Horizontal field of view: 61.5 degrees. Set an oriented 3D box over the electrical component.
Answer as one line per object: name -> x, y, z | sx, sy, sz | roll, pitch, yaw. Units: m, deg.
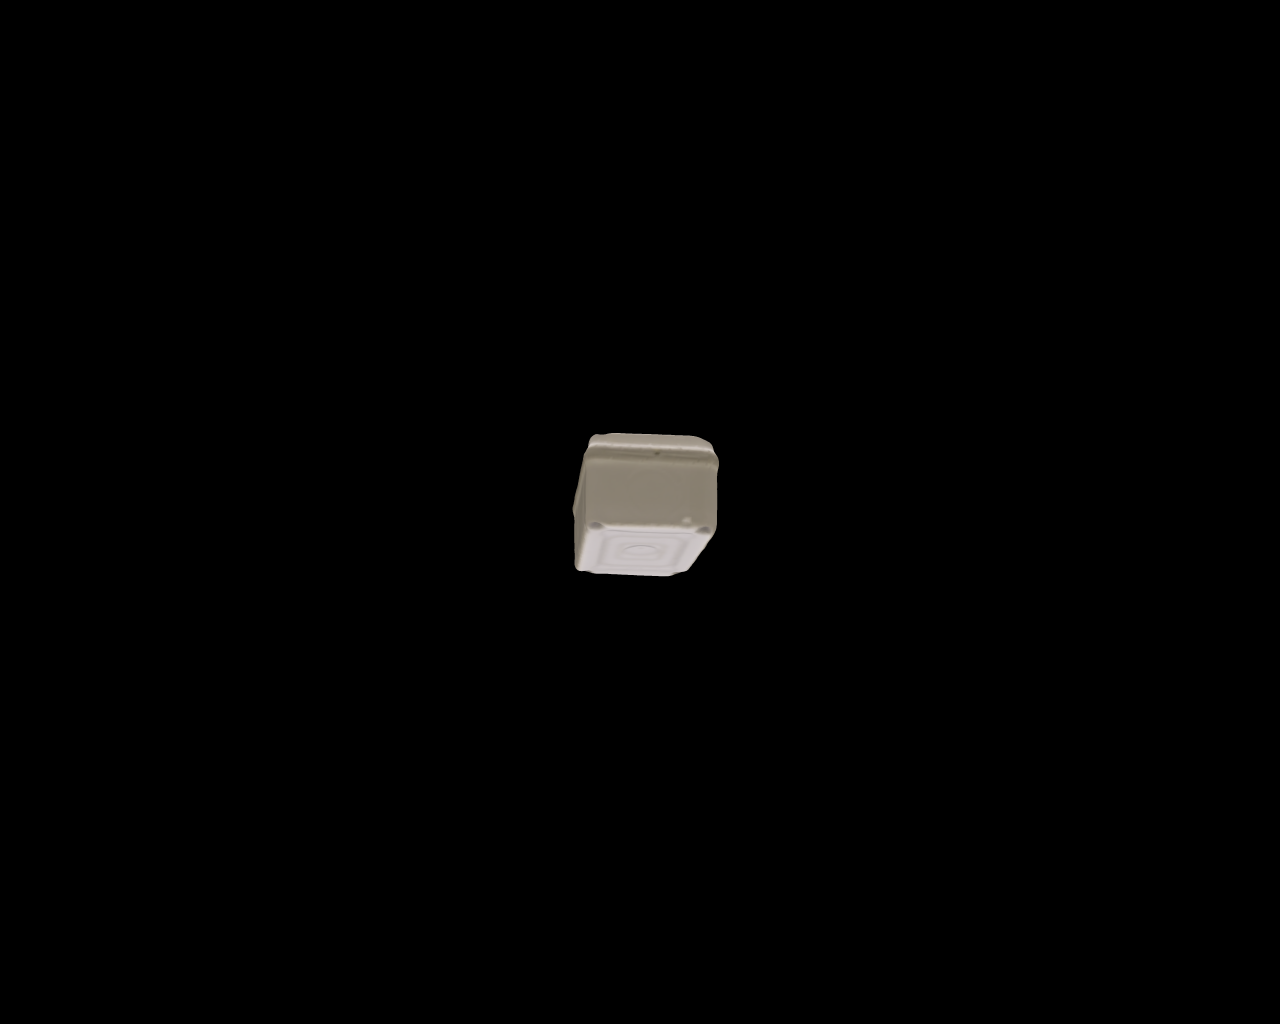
electrical component -> 0.001, -0.003, 0.650 | 0.078, 0.057, 0.113 | 2, -18, -7
